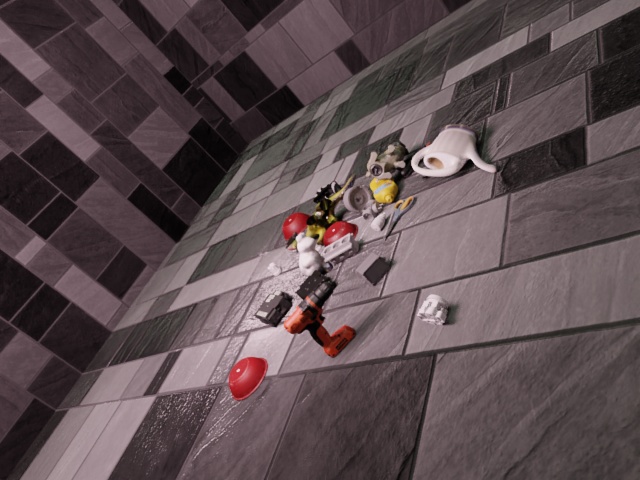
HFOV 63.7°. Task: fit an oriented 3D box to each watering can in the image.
[{"bbox_3d":[0.479,-0.299,1.769,0.348,0.102,0.228,8,54,45],"label":"watering can"}]

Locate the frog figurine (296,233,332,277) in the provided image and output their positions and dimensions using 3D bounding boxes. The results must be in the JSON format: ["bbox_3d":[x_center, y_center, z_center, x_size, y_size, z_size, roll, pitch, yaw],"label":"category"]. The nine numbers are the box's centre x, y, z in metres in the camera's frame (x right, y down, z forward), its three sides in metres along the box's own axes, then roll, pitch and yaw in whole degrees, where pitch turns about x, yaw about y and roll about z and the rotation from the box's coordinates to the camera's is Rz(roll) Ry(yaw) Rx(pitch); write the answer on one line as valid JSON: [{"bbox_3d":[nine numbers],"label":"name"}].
[{"bbox_3d":[-0.046,0.059,1.906,0.121,0.157,0.140,-37,23,18],"label":"frog figurine"}]

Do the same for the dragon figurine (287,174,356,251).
[{"bbox_3d":[0.007,-0.109,2.161,0.412,0.121,0.243,-52,14,-4],"label":"dragon figurine"}]
